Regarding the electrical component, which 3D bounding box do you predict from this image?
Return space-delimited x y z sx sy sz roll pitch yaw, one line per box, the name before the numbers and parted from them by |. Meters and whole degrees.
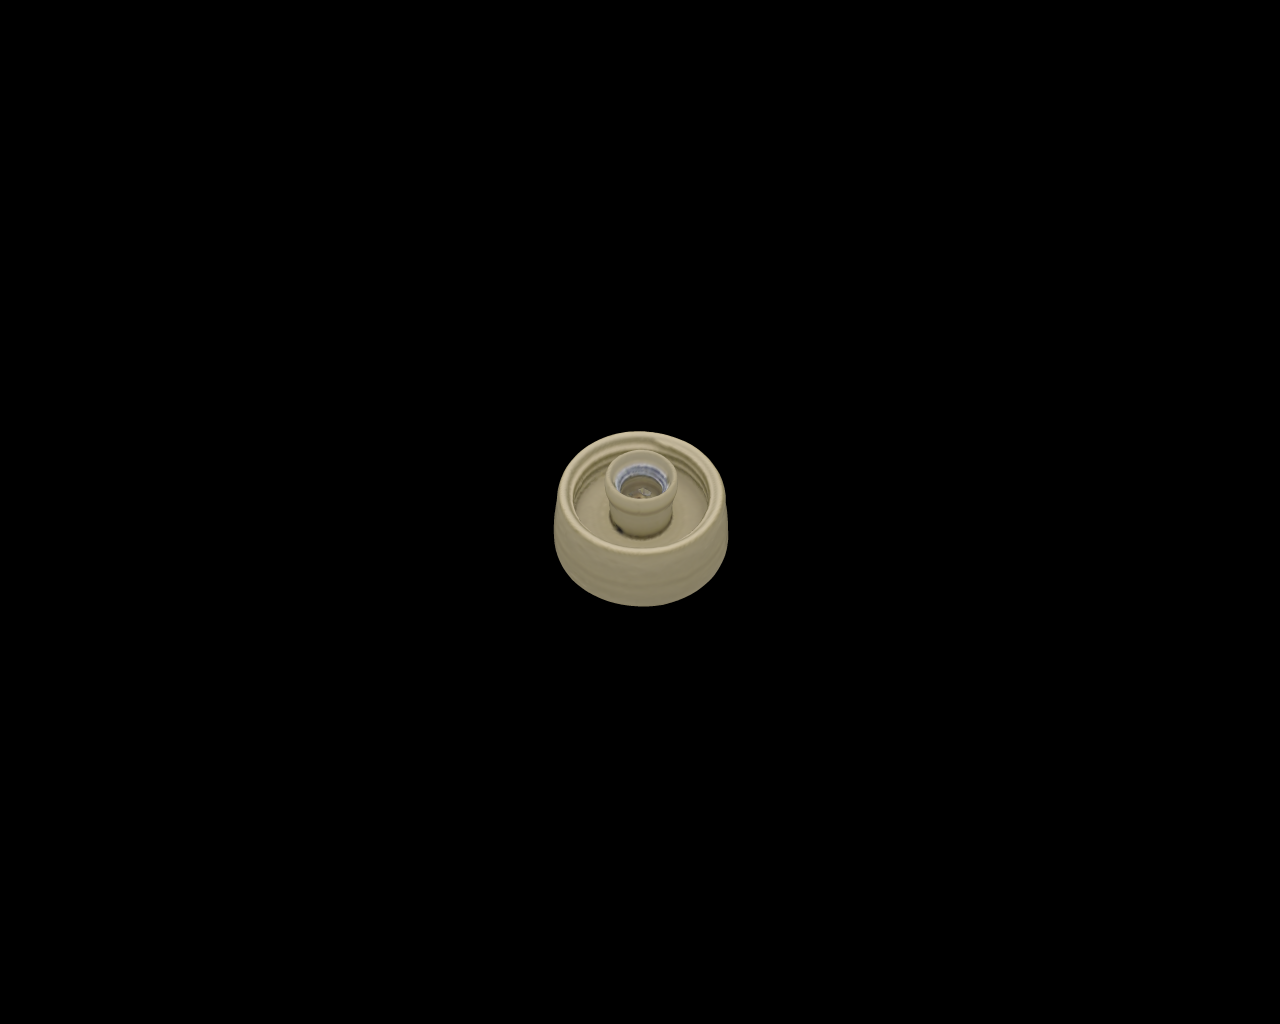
electrical component | 0.001 -0.003 0.650 0.108 0.108 0.060 0 -40 0
